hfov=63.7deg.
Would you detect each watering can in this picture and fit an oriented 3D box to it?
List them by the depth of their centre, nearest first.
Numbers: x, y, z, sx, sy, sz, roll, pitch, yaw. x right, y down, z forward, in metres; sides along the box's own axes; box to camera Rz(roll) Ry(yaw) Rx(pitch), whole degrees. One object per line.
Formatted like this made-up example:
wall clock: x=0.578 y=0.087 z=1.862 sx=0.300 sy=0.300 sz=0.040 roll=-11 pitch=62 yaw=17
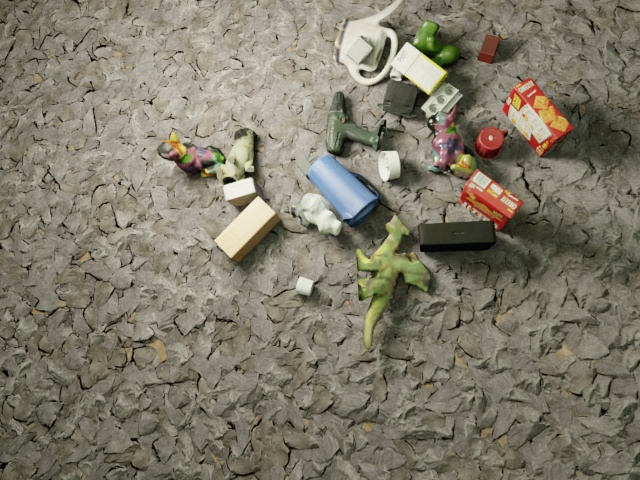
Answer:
watering can: x=0.173 y=-0.727 z=1.821 sx=0.225 sy=0.345 sz=0.104 roll=18 pitch=9 yaw=10

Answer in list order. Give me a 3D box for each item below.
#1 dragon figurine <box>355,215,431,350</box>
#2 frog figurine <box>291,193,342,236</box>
dragon figurine: x=0.233 y=0.127 z=1.625 sx=0.243 sy=0.415 sz=0.121 roll=-4 pitch=-12 yaw=-1
frog figurine: x=0.005 y=-0.085 z=1.682 sx=0.160 sy=0.134 sz=0.125 roll=12 pitch=49 yaw=30
